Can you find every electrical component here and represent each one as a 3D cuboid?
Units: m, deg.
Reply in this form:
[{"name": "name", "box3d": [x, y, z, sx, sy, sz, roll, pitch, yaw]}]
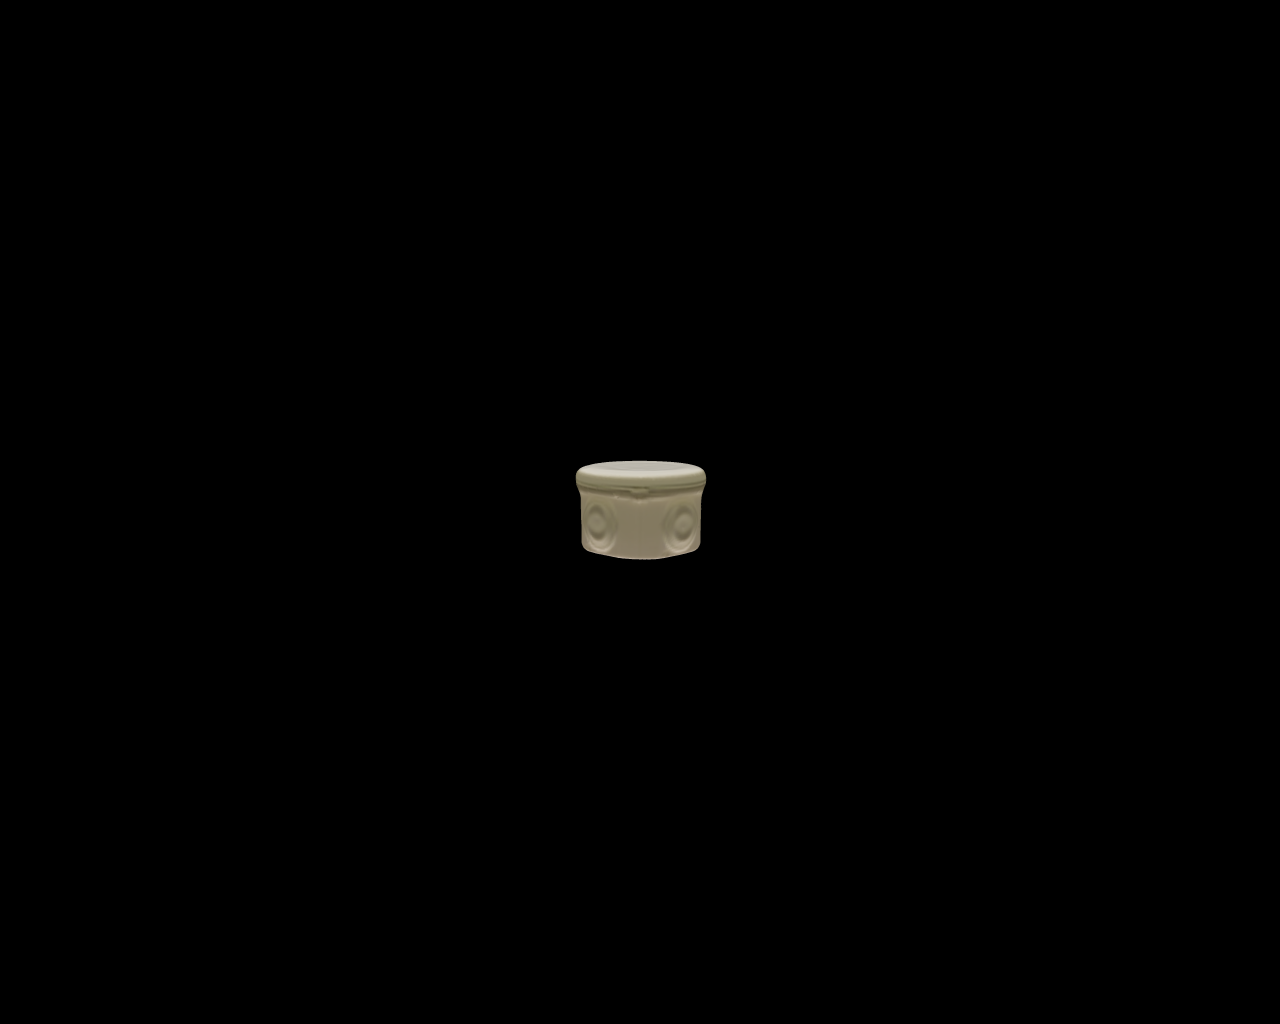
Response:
[{"name": "electrical component", "box3d": [0.001, -0.003, 0.650, 0.080, 0.051, 0.080, 0, 9, 0]}]
